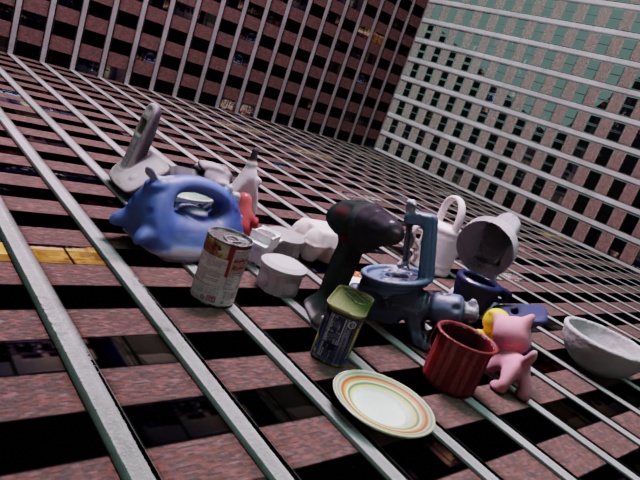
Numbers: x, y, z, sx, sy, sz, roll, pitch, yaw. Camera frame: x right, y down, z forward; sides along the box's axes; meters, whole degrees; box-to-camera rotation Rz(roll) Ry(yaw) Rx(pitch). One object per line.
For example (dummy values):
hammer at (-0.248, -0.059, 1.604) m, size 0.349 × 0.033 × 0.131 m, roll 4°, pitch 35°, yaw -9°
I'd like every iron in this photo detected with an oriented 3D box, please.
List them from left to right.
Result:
iron at (-0.210, -0.047, 0.972) m, size 0.118 × 0.141 × 0.259 m, roll 31°, pitch 19°, yaw 36°

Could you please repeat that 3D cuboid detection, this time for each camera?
camera at (-0.271, -0.132, 1.262) m, size 0.137 × 0.101 × 0.142 m, roll 12°, pitch 17°, yaw -25°

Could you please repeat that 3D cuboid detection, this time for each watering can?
watering can at (0.308, -0.015, 1.404) m, size 0.173 × 0.194 × 0.100 m, roll 6°, pitch 21°, yaw -41°

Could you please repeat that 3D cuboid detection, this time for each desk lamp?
desk lamp at (0.356, 0.044, 1.226) m, size 0.117 × 0.213 × 0.204 m, roll 27°, pitch 17°, yaw 24°

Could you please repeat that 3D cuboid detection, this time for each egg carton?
egg carton at (0.011, 0.004, 1.205) m, size 0.151 × 0.069 × 0.107 m, roll 8°, pitch 20°, yaw -38°

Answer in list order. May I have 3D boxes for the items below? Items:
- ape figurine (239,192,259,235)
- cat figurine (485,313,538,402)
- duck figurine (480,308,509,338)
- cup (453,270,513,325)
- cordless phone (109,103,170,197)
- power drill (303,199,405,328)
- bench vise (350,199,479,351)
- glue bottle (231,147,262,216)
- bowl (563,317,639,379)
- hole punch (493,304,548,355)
ape figurine at (-0.157, -0.051, 1.142) m, size 0.078 × 0.092 × 0.076 m, roll 19°, pitch 15°, yaw -1°
cat figurine at (0.310, 0.172, 0.913) m, size 0.067 × 0.118 × 0.127 m, roll 18°, pitch 16°, yaw -7°
duck figurine at (0.294, 0.159, 0.998) m, size 0.105 × 0.086 × 0.077 m, roll 13°, pitch 17°, yaw -24°
cup at (0.309, 0.121, 1.127) m, size 0.118 × 0.095 × 0.091 m, roll 18°, pitch 16°, yaw -5°
cordless phone at (-0.354, -0.181, 1.167) m, size 0.094 × 0.185 × 0.147 m, roll 5°, pitch 21°, yaw -43°
power drill at (0.048, 0.034, 0.889) m, size 0.076 × 0.208 × 0.229 m, roll 14°, pitch 17°, yaw -20°
bench vise at (0.167, 0.055, 0.945) m, size 0.207 × 0.220 × 0.121 m, roll 19°, pitch 16°, yaw -5°
glue bottle at (-0.156, -0.110, 1.192) m, size 0.078 × 0.173 × 0.037 m, roll 7°, pitch 20°, yaw -39°
bowl at (0.544, 0.221, 1.117) m, size 0.167 × 0.075 × 0.167 m, roll 19°, pitch 16°, yaw -5°
hole punch at (0.372, 0.156, 1.093) m, size 0.101 × 0.091 × 0.109 m, roll 23°, pitch 16°, yaw 10°
